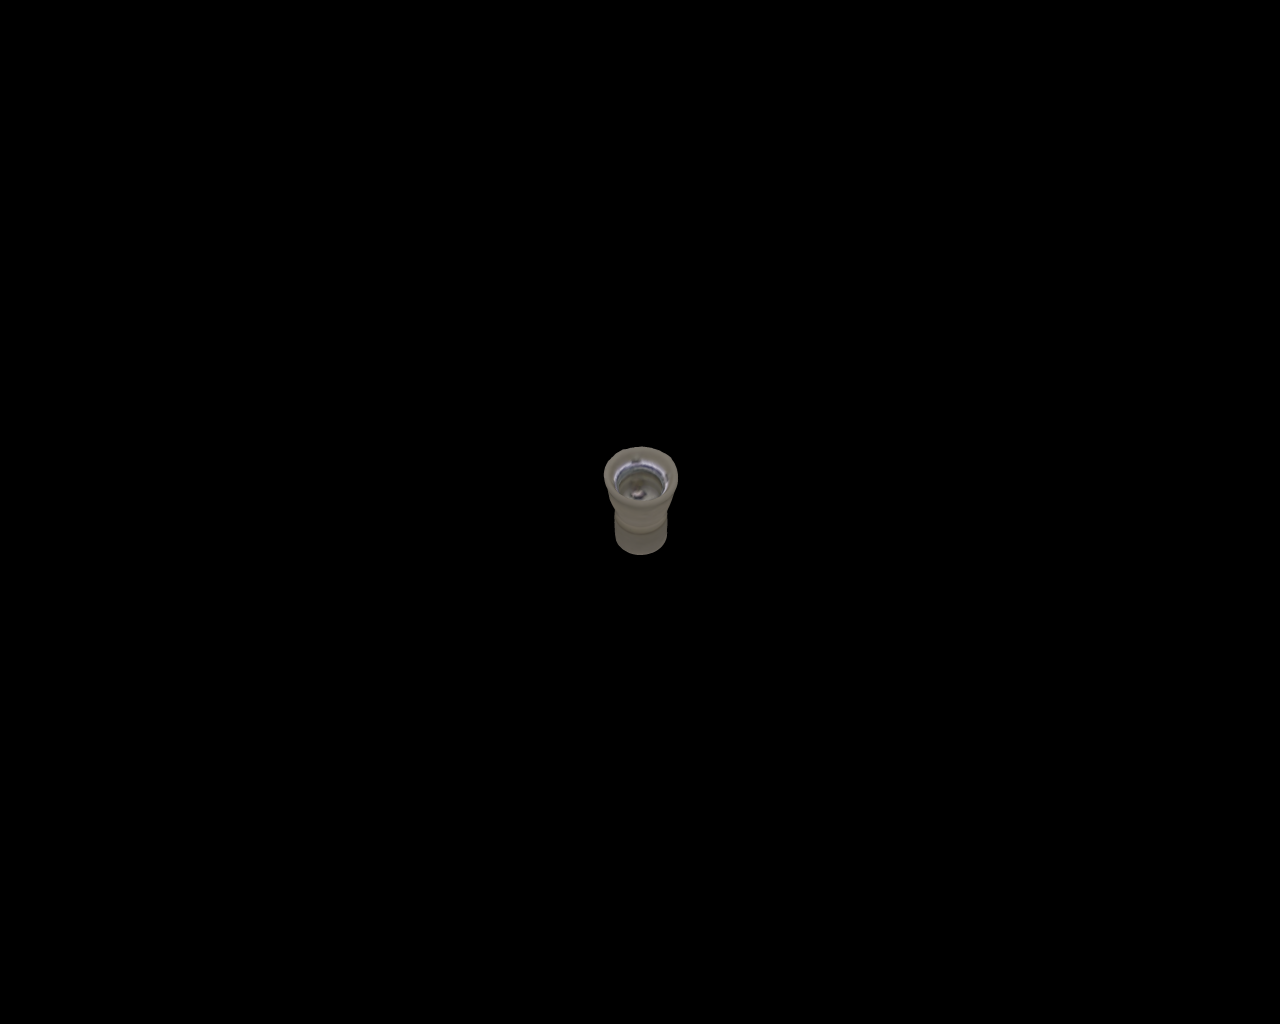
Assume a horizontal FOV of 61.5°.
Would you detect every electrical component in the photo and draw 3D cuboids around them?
[{"bbox_3d":[0.001,-0.003,0.650,0.044,0.044,0.065,0,-38,0],"label":"electrical component"}]
